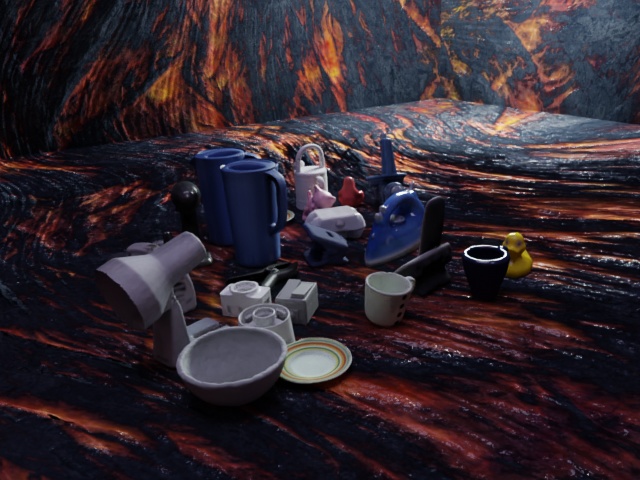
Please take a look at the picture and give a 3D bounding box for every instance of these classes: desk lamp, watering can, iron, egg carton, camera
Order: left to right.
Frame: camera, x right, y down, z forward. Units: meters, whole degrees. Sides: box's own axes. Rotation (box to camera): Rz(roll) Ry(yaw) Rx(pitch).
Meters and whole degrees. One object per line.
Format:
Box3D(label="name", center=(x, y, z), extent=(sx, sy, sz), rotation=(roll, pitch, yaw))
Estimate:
Box3D(label="camera", center=(-0.399, 0.049, 1.283), extent=(0.136, 0.101, 0.143), rotation=(4, 22, 18))
Box3D(label="desk lamp", center=(-0.255, 0.104, 0.962), extent=(0.117, 0.214, 0.204), rotation=(15, 28, 39))
Box3D(label="watering can", center=(-0.034, -0.195, 1.729), extent=(0.172, 0.194, 0.101), rotation=(15, 28, 40))
Box3D(label="egg carton", center=(0.039, -0.041, 1.492), extent=(0.150, 0.069, 0.107), rotation=(-8, 22, -12))
Box3D(label="iron", center=(0.177, -0.044, 1.379), extent=(0.118, 0.141, 0.259), rotation=(10, 25, 31))

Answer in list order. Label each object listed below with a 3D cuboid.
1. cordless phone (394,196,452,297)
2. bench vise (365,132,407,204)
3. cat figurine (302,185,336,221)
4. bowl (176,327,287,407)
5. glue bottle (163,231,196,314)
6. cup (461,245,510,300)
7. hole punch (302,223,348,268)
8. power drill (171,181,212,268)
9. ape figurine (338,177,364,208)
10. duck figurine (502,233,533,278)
Box3D(label="cordless phone", center=(0.207, 0.008, 1.176), extent=(0.093, 0.185, 0.148), rotation=(14, 28, 39))
Box3D(label="bench vise", center=(0.209, -0.192, 1.647), extent=(0.122, 0.220, 0.206), rotation=(-13, 23, -22))
Box3D(label="cat figurine", center=(-0.005, -0.101, 1.588), extent=(0.067, 0.118, 0.127), rotation=(-13, 23, -23))
Box3D(label="bowl", center=(-0.130, 0.203, 0.877), extent=(0.167, 0.075, 0.167), rotation=(-3, 21, 1))
Box3D(label="glue bottle", center=(-0.290, 0.065, 1.124), extent=(0.078, 0.173, 0.037), rotation=(-20, 26, -36))
Box3D(label="cup", center=(0.334, 0.065, 1.137), extent=(0.118, 0.095, 0.091), rotation=(-21, 27, -38))
Box3D(label="hole punch", center=(0.012, 0.005, 1.348), extent=(0.101, 0.091, 0.108), rotation=(-9, 22, -13))
Box3D(label="power drill", center=(-0.309, -0.044, 1.361), extent=(0.076, 0.208, 0.229), rotation=(-10, 22, -15))
Box3D(label="ape figurine", center=(0.090, -0.146, 1.726), extent=(0.077, 0.092, 0.076), rotation=(8, 24, 27))
Box3D(label="duck figurine", center=(0.421, 0.024, 1.239), extent=(0.077, 0.086, 0.105), rotation=(10, 25, 31))
